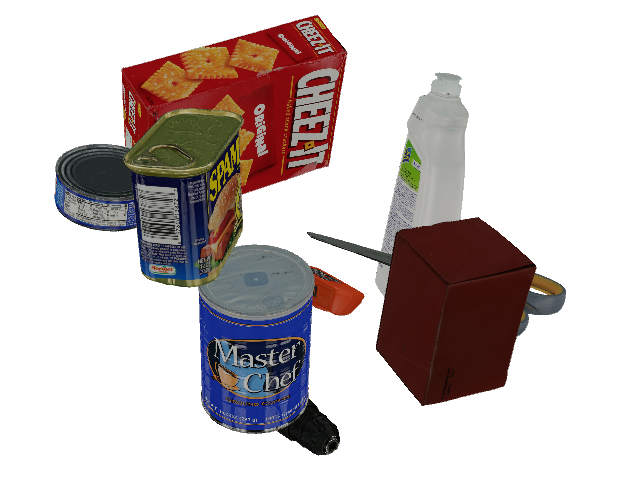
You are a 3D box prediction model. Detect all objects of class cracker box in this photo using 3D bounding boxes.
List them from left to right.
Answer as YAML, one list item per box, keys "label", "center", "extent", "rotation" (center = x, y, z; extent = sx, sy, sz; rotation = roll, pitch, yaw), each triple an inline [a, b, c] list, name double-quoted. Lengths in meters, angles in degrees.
- label: "cracker box"
  center: [-0.087, -0.118, 1.068]
  extent: [0.213, 0.072, 0.164]
  rotation: [-19, -35, -23]

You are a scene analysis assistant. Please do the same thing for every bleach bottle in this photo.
- label: "bleach bottle"
  center: [0.118, -0.052, 1.144]
  extent: [0.068, 0.251, 0.103]
  rotation: [0, 23, -22]

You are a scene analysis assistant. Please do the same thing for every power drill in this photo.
- label: "power drill"
  center: [-0.019, 0.132, 1.226]
  extent: [0.057, 0.188, 0.185]
  rotation: [15, 10, -45]

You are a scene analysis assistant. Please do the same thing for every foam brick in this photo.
- label: "foam brick"
  center: [0.066, 0.035, 0.540]
  extent: [0.052, 0.078, 0.051]
  rotation: [-9, 36, -25]

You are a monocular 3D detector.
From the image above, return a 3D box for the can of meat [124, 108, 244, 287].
- label: "can of meat"
  center: [-0.085, -0.029, 0.697]
  extent: [0.057, 0.084, 0.102]
  rotation: [5, 28, 10]

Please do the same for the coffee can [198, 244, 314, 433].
- label: "coffee can"
  center: [-0.059, 0.089, 0.970]
  extent: [0.103, 0.140, 0.103]
  rotation: [2, 35, -1]

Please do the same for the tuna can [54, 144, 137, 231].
- label: "tuna can"
  center: [-0.174, -0.044, 0.876]
  extent: [0.086, 0.034, 0.086]
  rotation: [9, 33, -6]

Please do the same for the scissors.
- label: "scissors"
  center: [0.071, 0.030, 0.762]
  extent: [0.202, 0.016, 0.096]
  rotation: [10, 27, 16]
